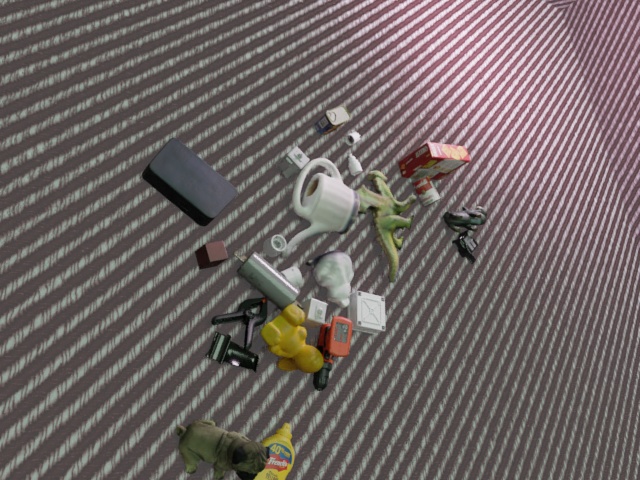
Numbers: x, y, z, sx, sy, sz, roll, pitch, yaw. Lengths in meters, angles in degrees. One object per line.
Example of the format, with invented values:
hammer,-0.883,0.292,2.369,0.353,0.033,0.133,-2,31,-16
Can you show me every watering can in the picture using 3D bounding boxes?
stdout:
watering can,0.005,-0.079,1.579,0.223,0.103,0.353,24,69,-26

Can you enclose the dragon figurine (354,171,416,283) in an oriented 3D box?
dragon figurine,0.187,-0.075,1.720,0.242,0.119,0.420,22,55,-6

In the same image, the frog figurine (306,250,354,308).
frog figurine,0.048,0.116,1.505,0.137,0.121,0.162,8,52,-53
